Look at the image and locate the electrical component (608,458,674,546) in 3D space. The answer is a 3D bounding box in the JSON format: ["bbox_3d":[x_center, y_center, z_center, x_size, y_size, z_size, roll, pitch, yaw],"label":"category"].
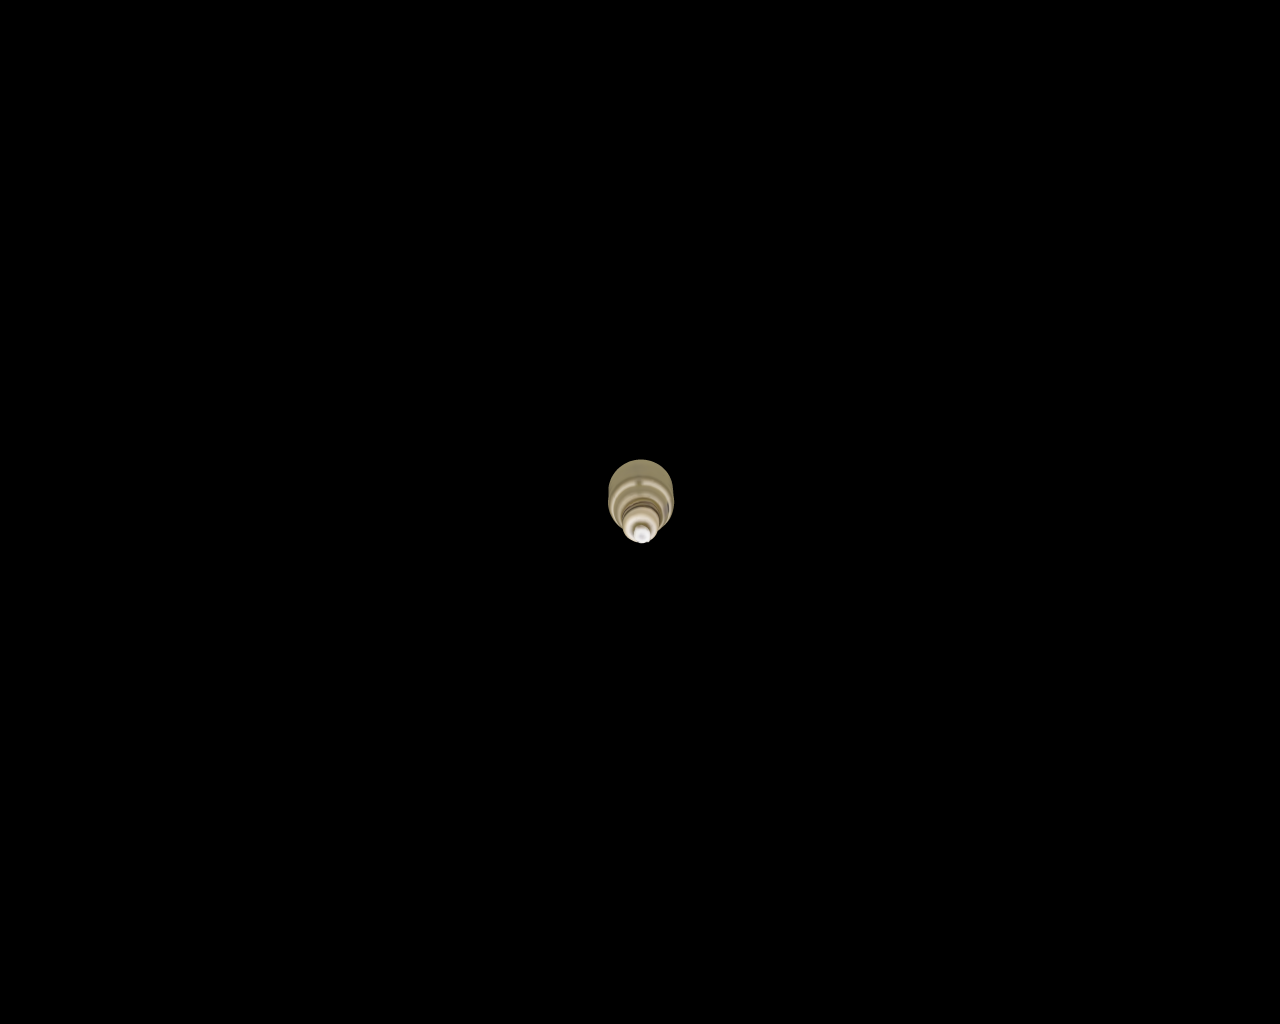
[{"bbox_3d":[0.001,-0.003,0.650,0.040,0.040,0.078,0,25,0],"label":"electrical component"}]
